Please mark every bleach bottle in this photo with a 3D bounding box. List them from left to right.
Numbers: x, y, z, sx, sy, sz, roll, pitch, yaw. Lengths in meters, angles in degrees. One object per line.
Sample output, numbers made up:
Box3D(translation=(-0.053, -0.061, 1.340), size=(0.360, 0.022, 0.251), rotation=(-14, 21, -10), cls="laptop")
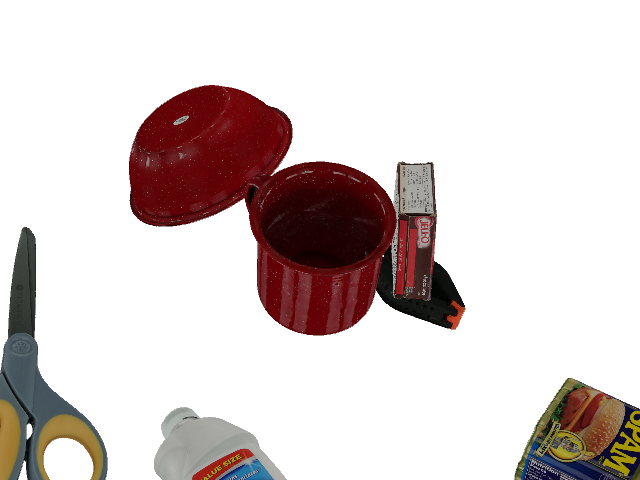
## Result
Box3D(translation=(-0.059, 0.201, 0.735), size=(0.102, 0.068, 0.251), rotation=(-18, 35, -22), cls="bleach bottle")

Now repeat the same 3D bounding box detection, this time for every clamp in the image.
Box3D(translation=(0.074, 0.032, 1.231), size=(0.164, 0.036, 0.210), rotation=(-19, 49, -37), cls="clamp")

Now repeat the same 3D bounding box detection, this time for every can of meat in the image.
Box3D(translation=(0.203, 0.157, 0.793), size=(0.084, 0.057, 0.101), rotation=(24, 41, 24), cls="can of meat")

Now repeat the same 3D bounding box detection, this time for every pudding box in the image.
Box3D(translation=(0.087, -0.011, 0.995), size=(0.039, 0.090, 0.113), rotation=(2, 29, 1), cls="pudding box")

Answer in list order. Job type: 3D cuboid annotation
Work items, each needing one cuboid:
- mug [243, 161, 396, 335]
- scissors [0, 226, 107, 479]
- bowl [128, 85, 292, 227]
Box3D(translation=(-0.009, 0.002, 0.707), size=(0.117, 0.081, 0.093), rotation=(39, 59, 24), cls="mug")
Box3D(translation=(-0.155, 0.075, 0.612), size=(0.096, 0.201, 0.016), rotation=(16, -45, -6), cls="scissors")
Box3D(translation=(-0.108, -0.086, 0.927), size=(0.162, 0.055, 0.162), rotation=(-19, 37, 15), cls="bowl")
